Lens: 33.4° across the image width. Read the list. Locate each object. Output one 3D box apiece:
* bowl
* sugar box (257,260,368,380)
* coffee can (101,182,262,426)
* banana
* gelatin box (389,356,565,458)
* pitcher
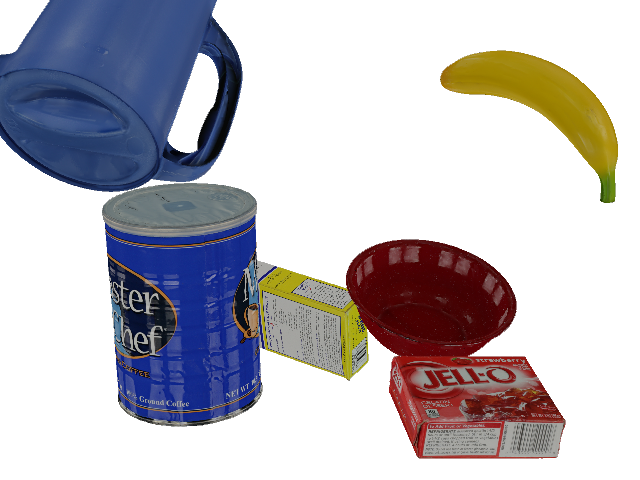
[{"bbox_3d":[0.100,0.066,1.010,0.162,0.055,0.162,6,34,-4],"label":"bowl"},{"bbox_3d":[-0.034,0.080,1.157,0.176,0.093,0.048,19,38,31],"label":"sugar box"},{"bbox_3d":[-0.093,0.041,0.732,0.103,0.140,0.103,-1,19,0],"label":"coffee can"},{"bbox_3d":[0.166,-0.108,0.836,0.037,0.070,0.198,3,32,-43],"label":"banana"},{"bbox_3d":[0.092,0.098,0.642,0.089,0.030,0.073,2,24,-10],"label":"gelatin box"},{"bbox_3d":[-0.144,-0.163,0.846,0.145,0.242,0.149,-1,-38,25],"label":"pitcher"}]
